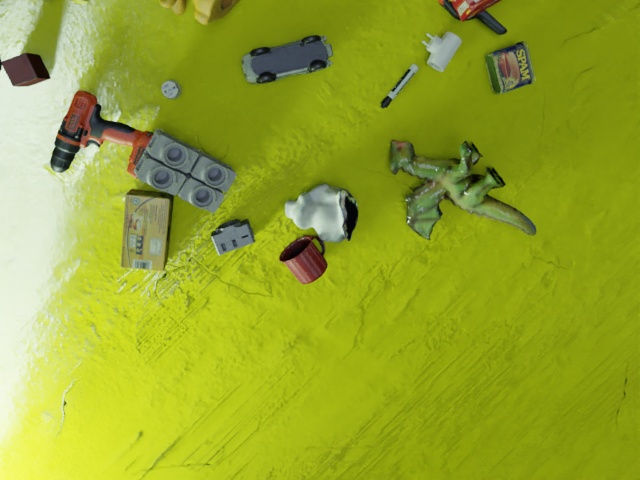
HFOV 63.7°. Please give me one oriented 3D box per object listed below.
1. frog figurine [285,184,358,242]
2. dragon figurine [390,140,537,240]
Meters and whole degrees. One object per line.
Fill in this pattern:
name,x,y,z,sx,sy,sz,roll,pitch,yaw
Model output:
frog figurine,0.004,-0.060,1.200,0.159,0.125,0.135,-1,117,28
dragon figurine,0.320,-0.096,1.245,0.240,0.124,0.407,-37,105,19
